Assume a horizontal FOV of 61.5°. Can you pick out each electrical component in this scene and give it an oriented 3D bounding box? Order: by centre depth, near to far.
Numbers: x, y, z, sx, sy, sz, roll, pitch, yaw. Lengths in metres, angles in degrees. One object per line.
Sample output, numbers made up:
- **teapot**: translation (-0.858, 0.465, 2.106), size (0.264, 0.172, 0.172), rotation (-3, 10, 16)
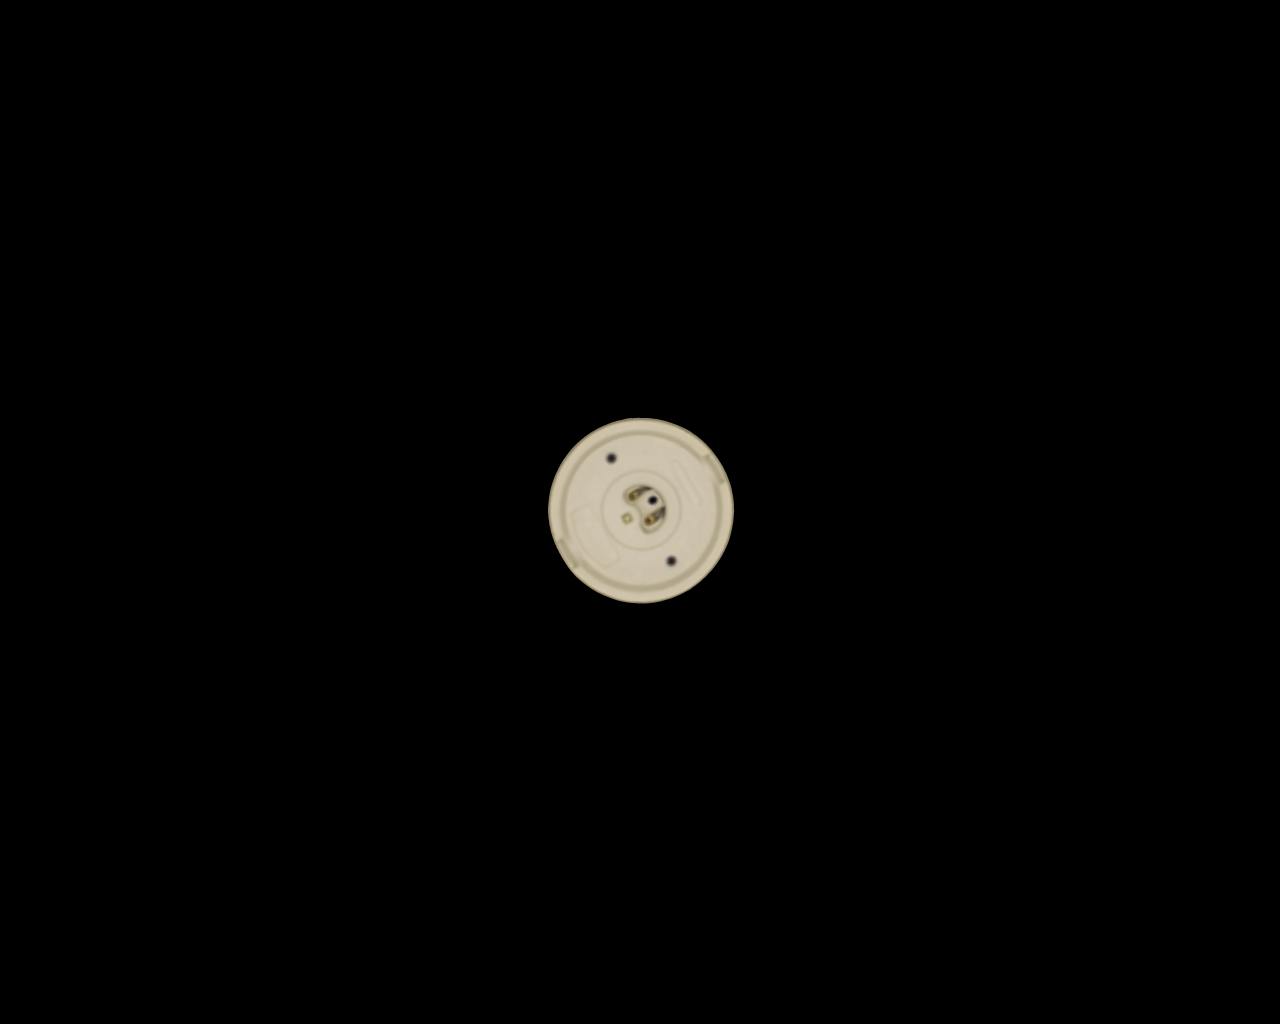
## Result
- **electrical component**: translation (0.001, -0.003, 0.650), size (0.108, 0.108, 0.060), rotation (0, 4, 0)
